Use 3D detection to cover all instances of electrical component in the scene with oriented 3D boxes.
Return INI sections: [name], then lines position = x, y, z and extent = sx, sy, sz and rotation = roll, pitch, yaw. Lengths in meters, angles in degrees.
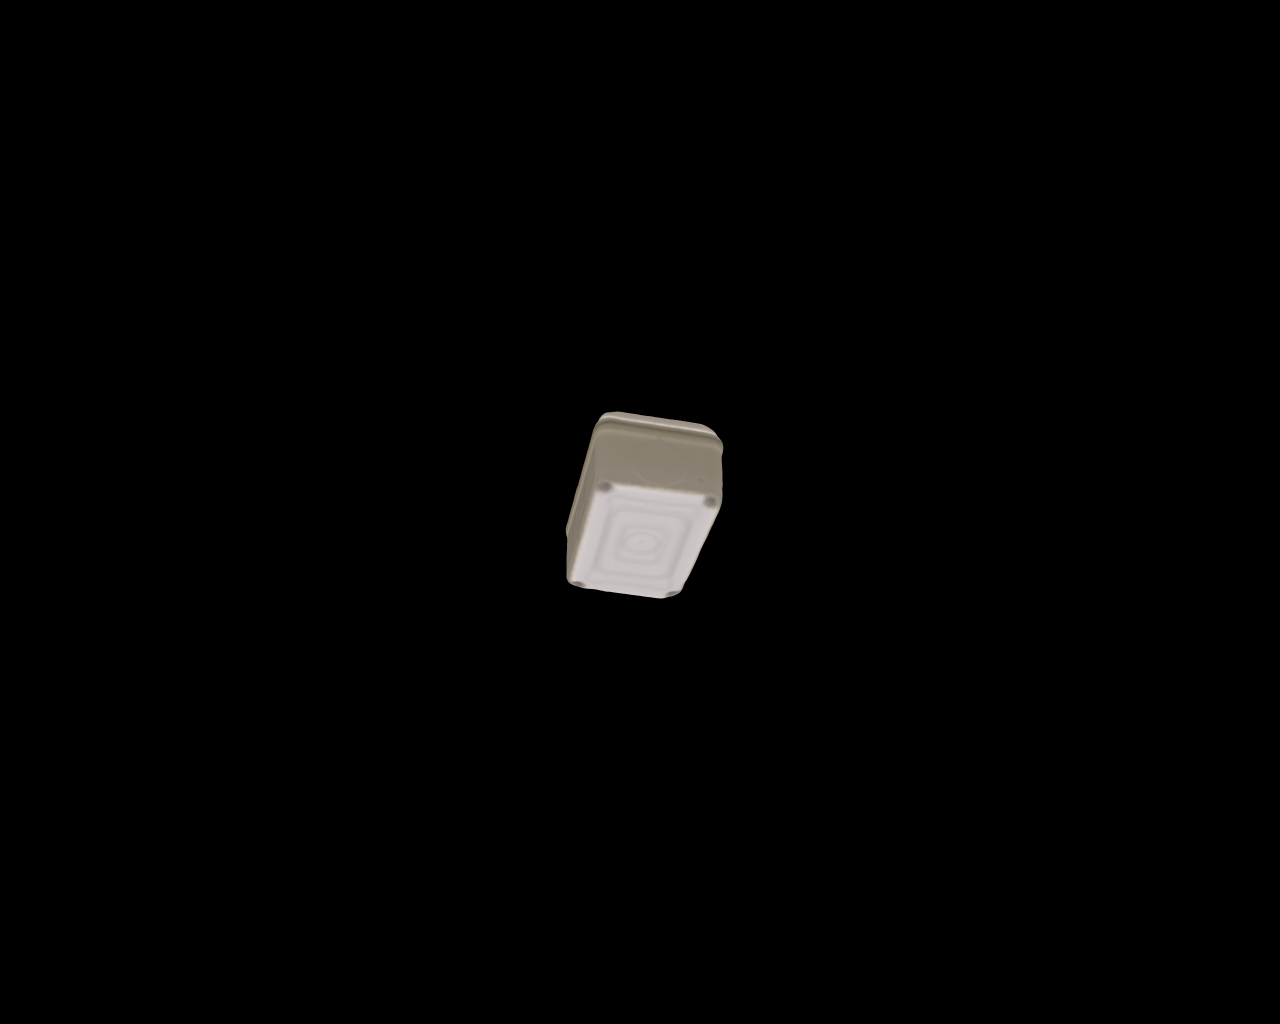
[electrical component]
position = 0.001, -0.003, 0.650
extent = 0.078, 0.057, 0.113
rotation = 8, -39, -10
